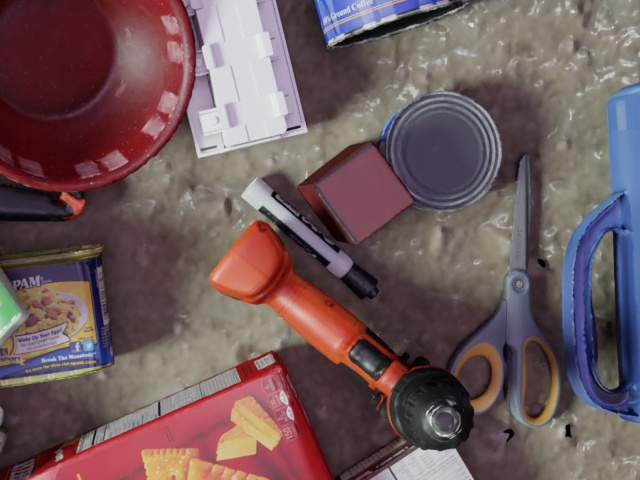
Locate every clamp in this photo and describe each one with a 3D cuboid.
[{"bbox_3d":[-0.254,-0.070,0.706,0.210,0.036,0.164,42,72,-10],"label":"clamp"}]

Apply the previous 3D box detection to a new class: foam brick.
[{"bbox_3d":[0.023,-0.032,0.739,0.053,0.078,0.051,-38,98,-5],"label":"foam brick"}]

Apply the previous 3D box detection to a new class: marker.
[{"bbox_3d":[-0.005,0.001,0.764,0.121,0.020,0.020,41,85,-8],"label":"marker"}]

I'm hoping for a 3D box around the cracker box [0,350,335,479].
[{"bbox_3d":[-0.093,0.195,0.728,0.213,0.072,0.164,-23,95,-7],"label":"cracker box"}]

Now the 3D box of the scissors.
[{"bbox_3d":[0.128,0.044,0.789,0.096,0.016,0.202,-12,93,-9],"label":"scissors"}]

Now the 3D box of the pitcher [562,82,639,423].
[{"bbox_3d":[0.259,0.009,0.755,0.145,0.149,0.243,-6,88,36],"label":"pitcher"}]

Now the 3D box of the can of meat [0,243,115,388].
[{"bbox_3d":[-0.191,0.050,0.717,0.102,0.057,0.084,-7,95,-8],"label":"can of meat"}]

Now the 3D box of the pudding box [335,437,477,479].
[{"bbox_3d":[0.077,0.200,0.773,0.090,0.039,0.113,-31,98,-8],"label":"pudding box"}]

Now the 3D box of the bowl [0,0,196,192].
[{"bbox_3d":[-0.163,-0.115,0.682,0.161,0.055,0.162,-12,115,-27],"label":"bowl"}]

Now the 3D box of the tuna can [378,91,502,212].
[{"bbox_3d":[0.085,-0.063,0.770,0.086,0.034,0.086,0,91,-9],"label":"tuna can"}]

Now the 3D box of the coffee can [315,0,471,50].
[{"bbox_3d":[0.033,-0.212,0.723,0.102,0.103,0.140,-18,94,-9],"label":"coffee can"}]

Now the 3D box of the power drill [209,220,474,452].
[{"bbox_3d":[0.016,0.066,0.696,0.187,0.184,0.057,40,85,1],"label":"power drill"}]
